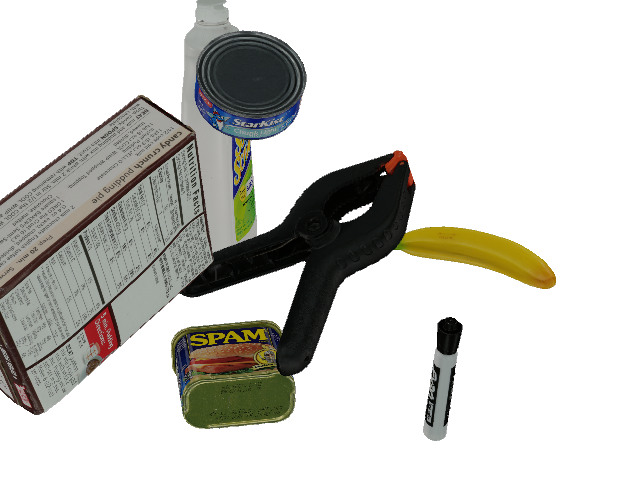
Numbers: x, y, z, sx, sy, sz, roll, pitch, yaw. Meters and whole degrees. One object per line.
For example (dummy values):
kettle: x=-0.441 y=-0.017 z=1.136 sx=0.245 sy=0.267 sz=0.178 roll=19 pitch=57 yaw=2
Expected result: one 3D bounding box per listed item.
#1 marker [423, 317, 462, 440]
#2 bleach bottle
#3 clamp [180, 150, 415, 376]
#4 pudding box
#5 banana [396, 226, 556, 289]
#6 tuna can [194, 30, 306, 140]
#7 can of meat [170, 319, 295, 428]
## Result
marker: x=0.094 y=0.107 z=0.826 sx=0.020 sy=0.121 sz=0.020 roll=2 pitch=37 yaw=-1
bleach bottle: x=-0.103 y=-0.104 z=1.032 sx=0.068 sy=0.251 sz=0.102 roll=6 pitch=26 yaw=13
clamp: x=0.002 y=0.010 z=0.676 sx=0.120 sy=0.171 sz=0.039 roll=46 pitch=-13 yaw=36
pudding box: x=-0.097 y=0.007 z=0.445 sx=0.039 sy=0.113 sz=0.090 roll=31 pitch=-31 yaw=23
banana: x=0.166 y=0.017 z=1.150 sx=0.198 sy=0.037 sz=0.069 roll=10 pitch=37 yaw=29
tuna can: x=-0.056 y=-0.121 z=0.834 sx=0.086 sy=0.086 sz=0.034 roll=0 pitch=-31 yaw=-11
can of meat: x=-0.076 y=0.117 z=0.933 sx=0.102 sy=0.057 sz=0.084 roll=-4 pitch=27 yaw=-11
